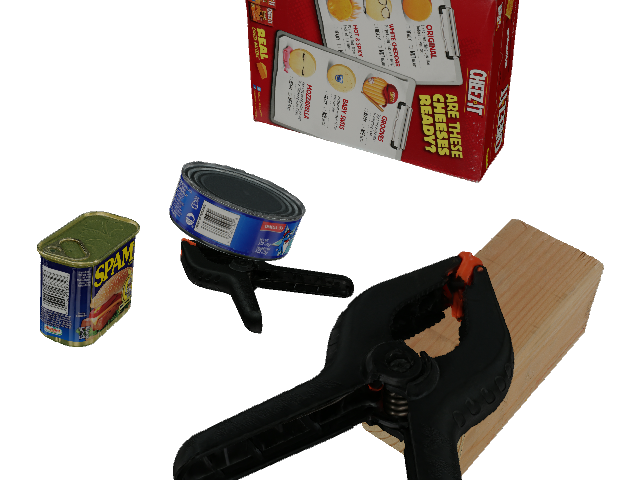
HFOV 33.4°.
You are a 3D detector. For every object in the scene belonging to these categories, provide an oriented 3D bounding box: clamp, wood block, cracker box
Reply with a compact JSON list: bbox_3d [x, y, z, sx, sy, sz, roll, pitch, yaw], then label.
[{"bbox_3d":[-0.090,0.045,1.205,0.210,0.036,0.164,19,24,29],"label":"clamp"},{"bbox_3d":[0.132,0.083,0.861,0.091,0.090,0.205,30,49,27],"label":"wood block"},{"bbox_3d":[0.047,-0.155,0.867,0.214,0.164,0.072,17,43,21],"label":"cracker box"},{"bbox_3d":[0.037,0.069,0.433,0.120,0.039,0.171,31,51,22],"label":"clamp"}]

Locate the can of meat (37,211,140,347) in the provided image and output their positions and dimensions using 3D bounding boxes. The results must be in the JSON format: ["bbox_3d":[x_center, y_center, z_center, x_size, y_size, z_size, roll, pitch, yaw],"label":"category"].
[{"bbox_3d":[-0.202,0.033,0.929,0.057,0.084,0.102,15,25,14],"label":"can of meat"}]

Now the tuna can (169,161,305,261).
[{"bbox_3d":[-0.056,-0.019,0.706,0.086,0.034,0.086,19,17,-6],"label":"tuna can"}]
